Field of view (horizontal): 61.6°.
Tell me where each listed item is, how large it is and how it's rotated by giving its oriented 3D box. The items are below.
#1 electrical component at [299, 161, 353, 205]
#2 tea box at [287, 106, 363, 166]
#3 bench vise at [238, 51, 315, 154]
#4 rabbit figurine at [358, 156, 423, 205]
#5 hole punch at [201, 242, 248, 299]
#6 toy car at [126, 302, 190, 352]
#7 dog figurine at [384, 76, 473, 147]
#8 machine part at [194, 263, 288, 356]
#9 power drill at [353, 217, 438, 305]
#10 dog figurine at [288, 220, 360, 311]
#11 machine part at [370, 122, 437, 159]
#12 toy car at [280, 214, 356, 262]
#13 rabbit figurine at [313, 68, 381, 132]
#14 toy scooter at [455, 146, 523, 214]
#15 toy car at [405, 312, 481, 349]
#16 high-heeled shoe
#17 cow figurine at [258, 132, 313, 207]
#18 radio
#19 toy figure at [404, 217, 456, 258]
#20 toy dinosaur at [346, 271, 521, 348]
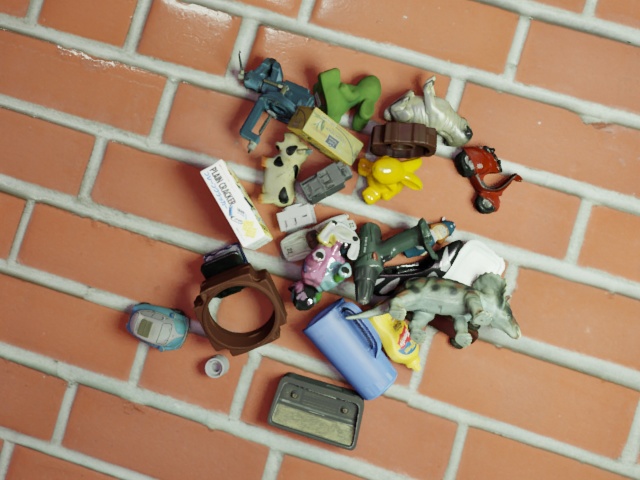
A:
[{"bbox_3d":[0.018,-0.146,1.366,0.134,0.115,0.058,-29,88,3],"label":"electrical component"},{"bbox_3d":[0.013,-0.260,1.343,0.169,0.098,0.068,30,89,-31],"label":"tea box"},{"bbox_3d":[-0.142,-0.344,1.382,0.224,0.129,0.240,28,79,0],"label":"bench vise"},{"bbox_3d":[0.172,-0.155,1.331,0.162,0.173,0.122,1,83,7],"label":"rabbit figurine"},{"bbox_3d":[-0.238,0.077,1.390,0.142,0.092,0.115,-24,114,-1],"label":"hole punch"},{"bbox_3d":[-0.423,0.219,1.373,0.162,0.103,0.109,20,87,2],"label":"toy car"},{"bbox_3d":[0.279,-0.298,1.379,0.172,0.121,0.190,-24,107,36],"label":"dog figurine"},{"bbox_3d":[-0.197,0.175,1.337,0.201,0.087,0.200,-22,110,0],"label":"machine part"},{"bbox_3d":[0.177,0.040,1.301,0.207,0.085,0.232,-24,42,23],"label":"power drill"},{"bbox_3d":[0.000,0.076,1.333,0.108,0.219,0.191,29,50,-7],"label":"dog figurine"},{"bbox_3d":[0.207,-0.246,1.337,0.179,0.179,0.056,5,86,3],"label":"machine part"},{"bbox_3d":[-0.003,-0.004,1.387,0.202,0.056,0.073,-21,86,2],"label":"toy car"},{"bbox_3d":[0.086,-0.368,1.378,0.170,0.121,0.159,-17,79,-13],"label":"rabbit figurine"},{"bbox_3d":[0.435,-0.167,1.366,0.135,0.075,0.184,-25,89,1],"label":"toy scooter"},{"bbox_3d":[0.304,0.196,1.352,0.202,0.053,0.089,29,127,6],"label":"toy car"},{"bbox_3d":[0.227,0.057,1.344,0.145,0.086,0.248,36,108,-15],"label":"high-heeled shoe"},{"bbox_3d":[-0.089,-0.182,1.388,0.127,0.085,0.194,7,92,-2],"label":"cow figurine"},{"bbox_3d":[-0.005,0.425,1.352,0.230,0.073,0.131,16,88,3],"label":"radio"},{"bbox_3d":[0.281,-0.005,1.374,0.154,0.058,0.064,-28,115,-1],"label":"toy figure"},{"bbox_3d":[0.276,0.143,1.257,0.405,0.192,0.131,9,122,10],"label":"toy dinosaur"}]
